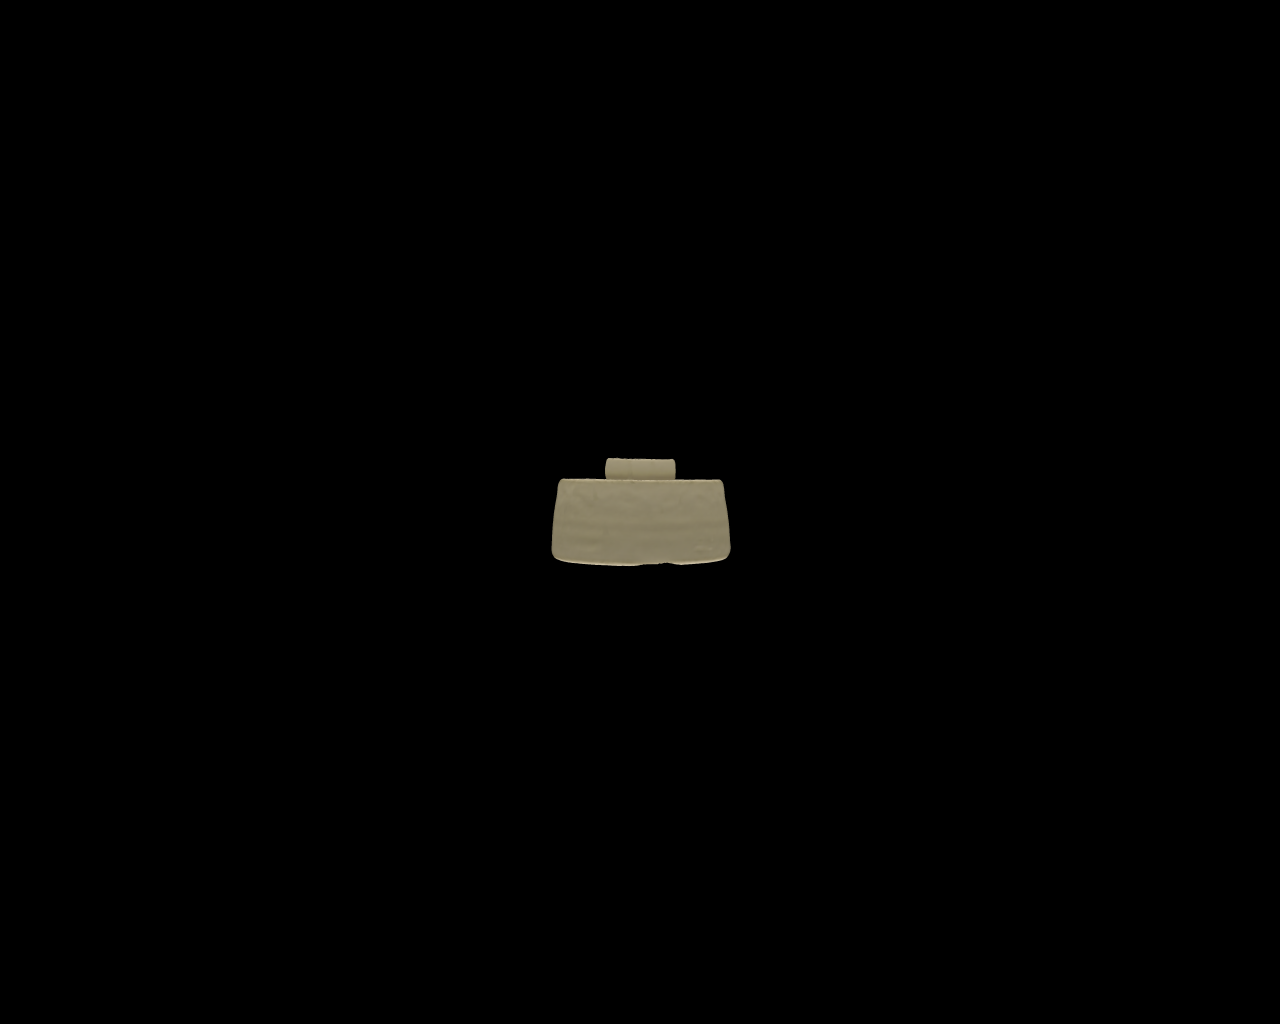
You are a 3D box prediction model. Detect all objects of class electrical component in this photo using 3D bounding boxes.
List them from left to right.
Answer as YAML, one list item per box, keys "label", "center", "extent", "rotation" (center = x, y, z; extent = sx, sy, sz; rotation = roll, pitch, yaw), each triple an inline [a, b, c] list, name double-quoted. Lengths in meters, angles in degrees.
- label: "electrical component"
  center: [0.001, -0.003, 0.650]
  extent: [0.108, 0.060, 0.108]
  rotation: [0, 3, 0]
